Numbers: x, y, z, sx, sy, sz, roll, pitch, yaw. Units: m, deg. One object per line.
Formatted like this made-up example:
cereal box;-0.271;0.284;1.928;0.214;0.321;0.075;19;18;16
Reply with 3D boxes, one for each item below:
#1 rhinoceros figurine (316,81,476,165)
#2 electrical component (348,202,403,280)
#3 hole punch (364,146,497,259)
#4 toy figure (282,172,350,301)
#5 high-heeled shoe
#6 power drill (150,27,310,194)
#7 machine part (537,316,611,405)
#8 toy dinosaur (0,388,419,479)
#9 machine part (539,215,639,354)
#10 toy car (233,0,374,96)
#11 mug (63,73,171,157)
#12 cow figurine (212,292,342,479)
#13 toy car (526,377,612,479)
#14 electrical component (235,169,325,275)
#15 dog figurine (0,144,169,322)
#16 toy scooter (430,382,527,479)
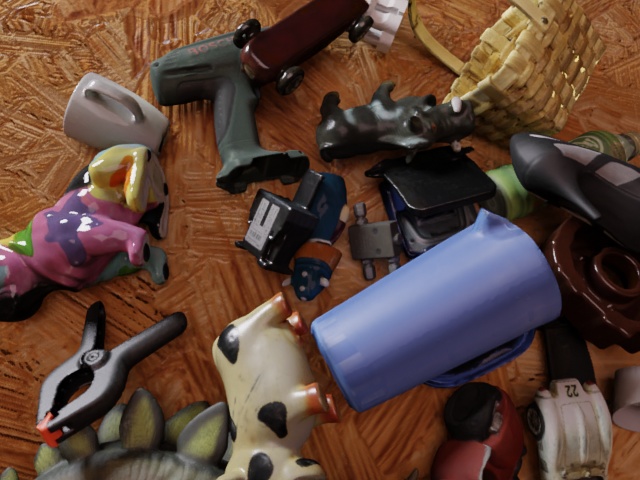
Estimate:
rhinoceros figurine;0.088;-0.140;0.647;0.190;0.073;0.112;-7;34;-2
electrical component;0.066;0.000;0.631;0.063;0.021;0.094;-6;96;35
hole punch;0.138;-0.048;0.653;0.142;0.092;0.116;-17;45;-7
toy figure;-0.001;-0.002;0.632;0.057;0.064;0.154;19;74;-37
high-heeled shoe;0.334;-0.064;0.622;0.249;0.086;0.145;3;41;-29
power drill;-0.078;-0.170;0.664;0.232;0.086;0.207;-14;79;-17
machine part;0.285;0.158;0.620;0.084;0.039;0.139;1;75;1
toy dinosaur;-0.135;0.256;0.523;0.471;0.105;0.198;12;69;-8
machine part;0.340;0.043;0.628;0.179;0.056;0.179;7;58;-11
toy car;-0.016;-0.251;0.655;0.089;0.053;0.202;44;61;2
mug;-0.233;-0.145;0.635;0.107;0.109;0.081;23;63;-14
cow figurine;-0.050;0.160;0.488;0.127;0.085;0.195;-27;58;7
toy car;0.267;0.245;0.564;0.073;0.056;0.201;-5;92;-7
electrical component;-0.040;-0.027;0.606;0.075;0.047;0.119;37;104;45
dog figurine;-0.285;-0.010;0.588;0.219;0.108;0.191;-4;75;-3
toy scooter;0.172;0.250;0.559;0.135;0.075;0.184;46;56;-15
